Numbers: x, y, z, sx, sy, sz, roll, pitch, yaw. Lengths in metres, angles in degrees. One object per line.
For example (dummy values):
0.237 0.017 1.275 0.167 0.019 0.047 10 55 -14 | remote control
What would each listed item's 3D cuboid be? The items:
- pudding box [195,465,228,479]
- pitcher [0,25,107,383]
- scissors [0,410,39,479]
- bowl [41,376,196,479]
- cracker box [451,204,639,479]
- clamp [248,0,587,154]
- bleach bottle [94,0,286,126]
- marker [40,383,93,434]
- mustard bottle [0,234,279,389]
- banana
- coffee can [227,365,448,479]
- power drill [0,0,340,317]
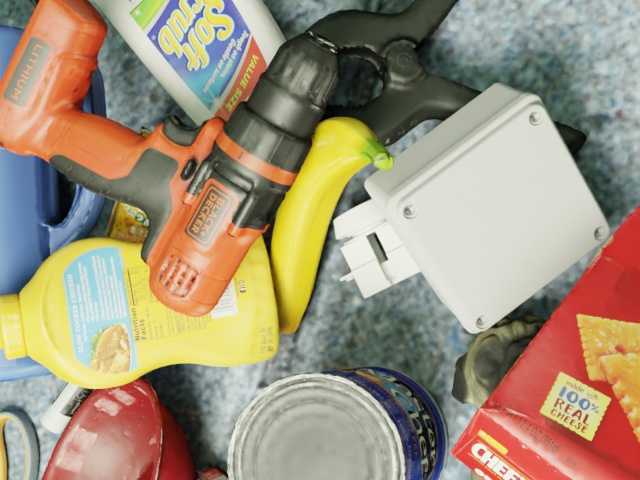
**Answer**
-0.071 0.224 0.718 0.090 0.039 0.113 33 95 17 | pudding box
-0.232 -0.023 0.744 0.149 0.144 0.243 -12 84 59 | pitcher
-0.249 0.224 0.783 0.096 0.016 0.202 4 86 18 | scissors
-0.130 0.174 0.708 0.162 0.055 0.162 -35 41 37 | bowl
0.200 0.080 0.576 0.164 0.072 0.213 37 60 14 | cracker box
0.055 -0.121 0.689 0.210 0.036 0.164 -8 79 -3 | clamp
-0.066 -0.135 0.737 0.102 0.068 0.251 -41 79 3 | bleach bottle
-0.159 0.087 0.766 0.020 0.020 0.121 39 97 16 | marker
-0.127 0.045 0.685 0.191 0.058 0.096 -8 84 -16 | mustard bottle
-0.004 -0.016 0.672 0.037 0.198 0.069 6 54 -15 | banana
0.016 0.129 0.647 0.103 0.140 0.103 -1 85 16 | coffee can
-0.097 -0.073 0.639 0.188 0.057 0.184 34 103 16 | power drill
